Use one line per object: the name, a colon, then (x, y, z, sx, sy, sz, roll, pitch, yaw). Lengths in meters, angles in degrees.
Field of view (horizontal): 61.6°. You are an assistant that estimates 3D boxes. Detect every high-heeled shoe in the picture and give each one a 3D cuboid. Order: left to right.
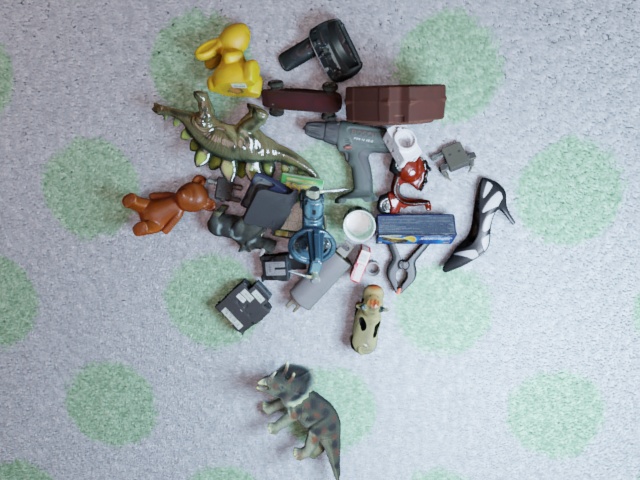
high-heeled shoe: (0.380, -0.038, 1.371, 0.249, 0.086, 0.145, -39, 91, 7)

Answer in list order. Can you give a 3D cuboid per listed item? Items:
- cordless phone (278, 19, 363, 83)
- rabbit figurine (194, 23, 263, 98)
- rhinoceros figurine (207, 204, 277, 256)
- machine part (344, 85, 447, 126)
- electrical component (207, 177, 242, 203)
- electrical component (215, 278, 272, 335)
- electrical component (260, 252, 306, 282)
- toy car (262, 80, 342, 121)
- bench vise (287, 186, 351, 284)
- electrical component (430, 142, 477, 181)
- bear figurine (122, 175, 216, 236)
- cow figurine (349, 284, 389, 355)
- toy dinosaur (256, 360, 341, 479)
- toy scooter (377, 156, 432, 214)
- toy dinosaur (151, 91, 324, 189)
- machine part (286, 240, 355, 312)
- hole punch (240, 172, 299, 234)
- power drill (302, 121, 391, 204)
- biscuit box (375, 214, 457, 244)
cordless phone: (-0.003, -0.440, 1.320, 0.184, 0.089, 0.146, -25, 99, 18)
rabbit figurine: (-0.216, -0.444, 1.319, 0.163, 0.122, 0.173, 2, 87, 12)
rhinoceros figurine: (-0.204, -0.020, 1.399, 0.190, 0.073, 0.112, 20, 111, 3)
machine part: (0.173, -0.315, 1.247, 0.201, 0.201, 0.087, 16, 113, 44)
electrical component: (-0.249, -0.129, 1.393, 0.094, 0.021, 0.063, 13, 70, -20)
electrical component: (-0.196, 0.172, 1.449, 0.134, 0.058, 0.115, -39, 99, 9)
electrical component: (-0.098, 0.071, 1.430, 0.119, 0.048, 0.074, 1, 102, 4)
toy car: (-0.044, -0.348, 1.332, 0.202, 0.053, 0.089, 6, 126, 11)
bench vise: (-0.013, -0.005, 1.298, 0.129, 0.241, 0.223, 10, 133, -12)
electrical component: (0.341, -0.199, 1.358, 0.102, 0.045, 0.078, -28, 70, 5)
bear figurine: (-0.379, -0.090, 1.374, 0.196, 0.132, 0.120, -23, 81, 13)
cow figurine: (0.125, 0.207, 1.404, 0.085, 0.127, 0.194, 9, 104, -2)
toy dinosaur: (-0.023, 0.489, 1.477, 0.192, 0.131, 0.404, -43, 102, 10)
toy scooter: (0.231, -0.137, 1.359, 0.135, 0.075, 0.183, 17, 105, 0)
toy dinosaur: (-0.196, -0.244, 1.350, 0.471, 0.105, 0.198, 17, 109, -5)
machine part: (0.002, 0.100, 1.415, 0.079, 0.079, 0.243, 42, 99, -5)
hole punch: (-0.131, -0.096, 1.341, 0.116, 0.092, 0.142, 15, 119, -30)
power drill: (0.072, -0.196, 1.359, 0.232, 0.086, 0.207, -1, 93, 0)
biscuit box: (0.243, -0.027, 1.368, 0.203, 0.059, 0.063, 0, 68, -2)
